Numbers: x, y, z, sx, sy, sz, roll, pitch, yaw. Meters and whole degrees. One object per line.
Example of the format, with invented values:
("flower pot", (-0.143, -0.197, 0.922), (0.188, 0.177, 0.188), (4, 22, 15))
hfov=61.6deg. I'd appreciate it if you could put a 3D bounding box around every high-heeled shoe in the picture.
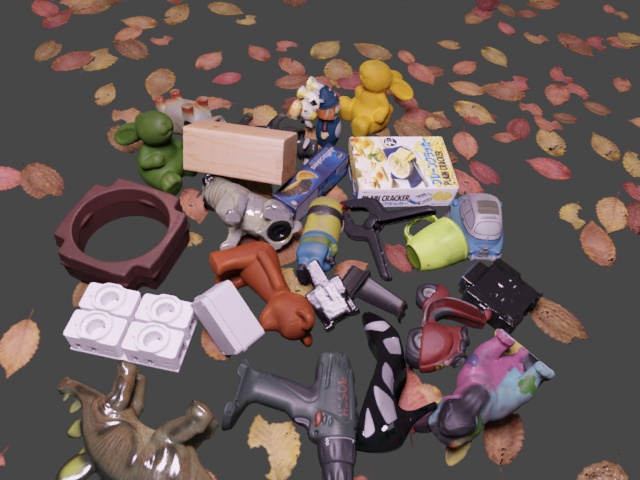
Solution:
("high-heeled shoe", (0.079, 0.221, 0.859), (0.145, 0.086, 0.249), (-20, 38, -13))

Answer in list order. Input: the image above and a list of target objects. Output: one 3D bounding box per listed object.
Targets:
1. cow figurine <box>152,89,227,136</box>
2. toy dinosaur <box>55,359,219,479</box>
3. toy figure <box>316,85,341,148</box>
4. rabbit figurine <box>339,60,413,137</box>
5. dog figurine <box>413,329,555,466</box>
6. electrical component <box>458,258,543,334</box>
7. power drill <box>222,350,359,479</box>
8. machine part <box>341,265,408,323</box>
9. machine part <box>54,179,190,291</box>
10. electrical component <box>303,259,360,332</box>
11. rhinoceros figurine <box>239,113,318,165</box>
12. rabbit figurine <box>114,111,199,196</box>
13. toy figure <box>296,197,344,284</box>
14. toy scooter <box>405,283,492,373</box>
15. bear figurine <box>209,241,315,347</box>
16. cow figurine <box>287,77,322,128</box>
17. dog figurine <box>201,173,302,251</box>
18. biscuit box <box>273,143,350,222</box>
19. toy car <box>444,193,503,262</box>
("cow figurine", (-0.271, -0.249, 1.182), (0.195, 0.127, 0.085), (22, 47, 30))
("toy dinosaur", (-0.226, 0.316, 0.748), (0.472, 0.105, 0.198), (21, 62, 26))
("toy figure", (0.019, -0.275, 1.195), (0.058, 0.154, 0.064), (-9, 53, -9))
("rabbit figurine", (0.132, -0.336, 1.244), (0.162, 0.173, 0.122), (-14, 51, -10))
("dog figurine", (0.255, 0.250, 0.856), (0.219, 0.191, 0.109), (-47, 68, 5))
("electrical component", (0.326, 0.101, 0.998), (0.134, 0.058, 0.115), (39, 56, 21))
("power drill", (-0.041, 0.269, 0.820), (0.207, 0.085, 0.232), (7, 51, 5))
("machine part", (0.099, 0.100, 0.989), (0.139, 0.039, 0.084), (32, 51, 20))
("machine part", (-0.361, -0.006, 0.996), (0.201, 0.087, 0.201), (18, 52, 8))
("electrical component", (0.011, 0.095, 0.948), (0.075, 0.047, 0.119), (-34, 75, -3))
("rhinoceros figurine", (-0.098, -0.221, 1.194), (0.190, 0.073, 0.112), (8, 51, 1))
("rabbit figurine", (-0.328, -0.200, 1.094), (0.159, 0.170, 0.121), (32, 56, 17))
("toy figure", (0.002, -0.003, 1.026), (0.082, 0.089, 0.180), (18, 50, 0))
("toy scooter", (0.225, 0.153, 0.930), (0.135, 0.075, 0.184), (7, 47, 16))
("bear figurine", (-0.094, 0.102, 0.923), (0.132, 0.120, 0.196), (-21, 62, -16))
("cow figurine", (-0.017, -0.312, 1.262), (0.098, 0.068, 0.167), (30, 40, -4))
("dog figurine", (-0.139, -0.068, 1.062), (0.172, 0.121, 0.191), (11, 33, -28))
("biscuit box", (-0.016, -0.120, 1.132), (0.063, 0.059, 0.203), (31, 56, 17))
("toy car", (0.318, -0.039, 1.077), (0.109, 0.102, 0.162), (4, 50, -2))
